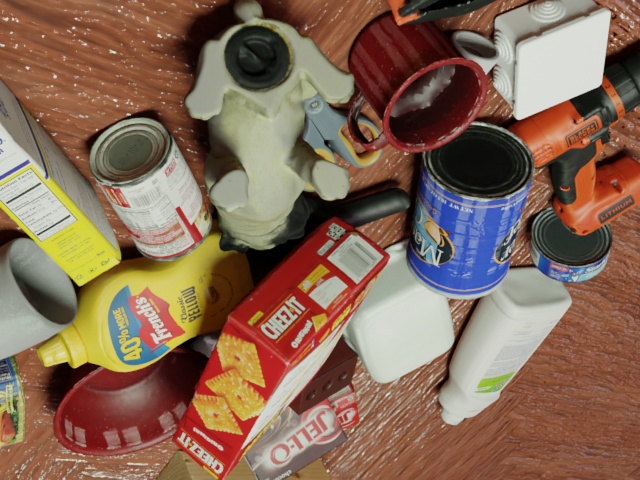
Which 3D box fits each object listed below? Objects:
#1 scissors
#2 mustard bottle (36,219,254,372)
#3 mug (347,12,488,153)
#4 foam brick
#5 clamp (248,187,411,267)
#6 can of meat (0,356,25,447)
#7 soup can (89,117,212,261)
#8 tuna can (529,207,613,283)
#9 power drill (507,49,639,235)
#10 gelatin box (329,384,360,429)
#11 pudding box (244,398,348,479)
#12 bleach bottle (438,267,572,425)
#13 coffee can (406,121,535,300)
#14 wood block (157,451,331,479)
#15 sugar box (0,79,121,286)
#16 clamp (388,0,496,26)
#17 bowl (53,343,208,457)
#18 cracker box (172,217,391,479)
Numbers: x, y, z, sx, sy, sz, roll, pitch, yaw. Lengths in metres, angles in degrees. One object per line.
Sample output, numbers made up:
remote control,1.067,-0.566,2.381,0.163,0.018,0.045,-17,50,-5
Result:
scissors,-0.017,-0.100,0.890,0.096,0.016,0.201,-41,142,14
mustard bottle,-0.151,0.059,0.917,0.191,0.058,0.096,-25,124,-23
mug,0.067,-0.123,0.864,0.093,0.081,0.117,21,120,-46
foam brick,-0.008,0.137,1.125,0.078,0.051,0.053,-27,146,-31
clamp,-0.007,0.001,0.996,0.171,0.039,0.120,-2,130,-26
can of meat,-0.310,0.149,0.946,0.083,0.057,0.102,-12,140,-27
soup can,-0.132,-0.039,0.839,0.068,0.068,0.102,-27,143,-5
tuna can,0.268,0.004,1.145,0.086,0.086,0.034,-21,144,-13
power drill,0.283,-0.097,1.064,0.184,0.057,0.187,-30,141,5
gelatin box,0.001,0.203,1.240,0.089,0.030,0.073,-22,143,-10
pudding box,-0.037,0.208,1.173,0.113,0.039,0.090,-29,110,-9
bleach bottle,0.199,0.139,1.276,0.102,0.068,0.251,-4,138,-29
coffee can,0.139,-0.026,1.008,0.102,0.103,0.140,-17,141,-18
wood block,-0.086,0.308,1.253,0.205,0.091,0.090,10,127,-41
sugar box,-0.208,-0.050,0.754,0.048,0.093,0.176,-32,142,2
clamp,0.153,-0.218,0.813,0.210,0.036,0.164,-20,169,-9
bowl,-0.181,0.137,1.019,0.162,0.055,0.162,-18,141,-16
cracker box,-0.040,0.098,0.954,0.164,0.072,0.214,-44,169,-41
